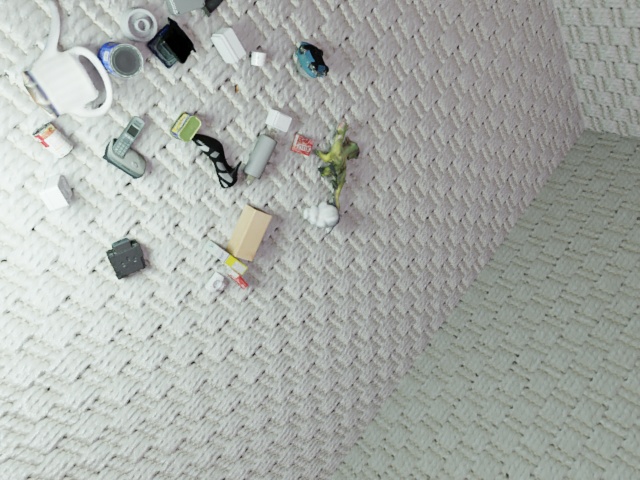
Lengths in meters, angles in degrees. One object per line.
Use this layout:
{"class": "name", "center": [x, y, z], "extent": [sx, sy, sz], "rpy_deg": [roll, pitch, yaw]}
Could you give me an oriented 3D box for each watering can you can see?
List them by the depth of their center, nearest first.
{"class": "watering can", "center": [-0.775, -0.511, 1.532], "extent": [0.226, 0.104, 0.343], "rpy_deg": [-36, 111, -18]}

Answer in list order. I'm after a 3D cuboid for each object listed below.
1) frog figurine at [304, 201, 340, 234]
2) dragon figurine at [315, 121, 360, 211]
{"class": "frog figurine", "center": [0.007, -0.116, 2.310], "extent": [0.157, 0.121, 0.140], "rpy_deg": [34, 53, -33]}
{"class": "dragon figurine", "center": [0.108, -0.346, 2.316], "extent": [0.246, 0.123, 0.401], "rpy_deg": [-41, 138, -29]}
